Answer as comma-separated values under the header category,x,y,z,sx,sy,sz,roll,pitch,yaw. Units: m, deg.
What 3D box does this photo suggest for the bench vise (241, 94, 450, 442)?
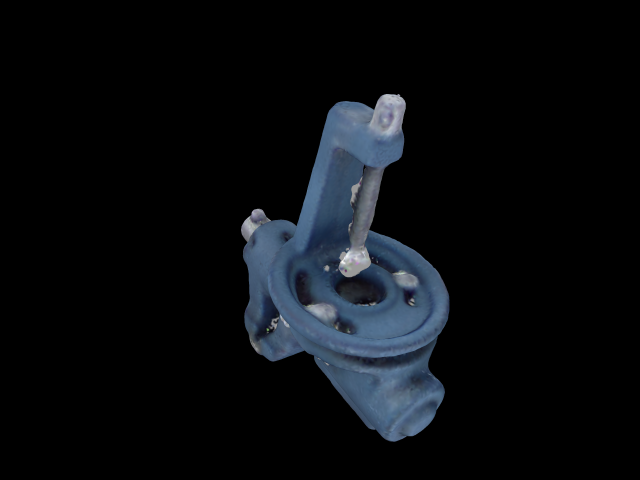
category,x,y,z,sx,sy,sz,roll,pitch,yaw
bench vise,-0.004,0.005,0.391,0.206,0.220,0.122,17,29,33
